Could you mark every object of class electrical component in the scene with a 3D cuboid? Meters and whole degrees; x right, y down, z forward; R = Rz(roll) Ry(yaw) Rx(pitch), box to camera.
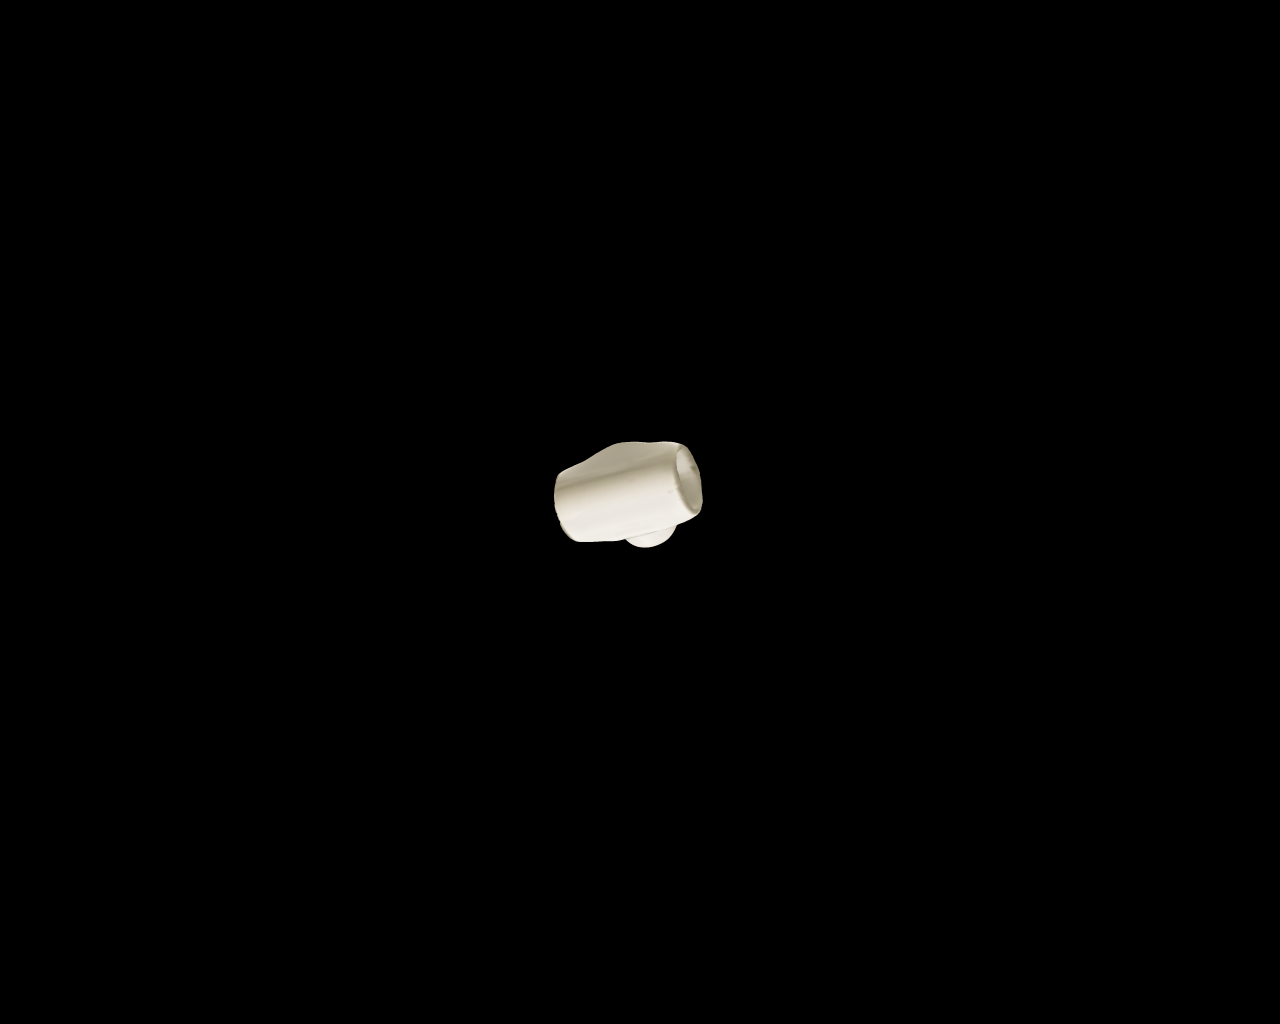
[{"bbox_3d":[0.001,-0.003,0.650,0.077,0.043,0.079,-14,-36,20],"label":"electrical component"}]
